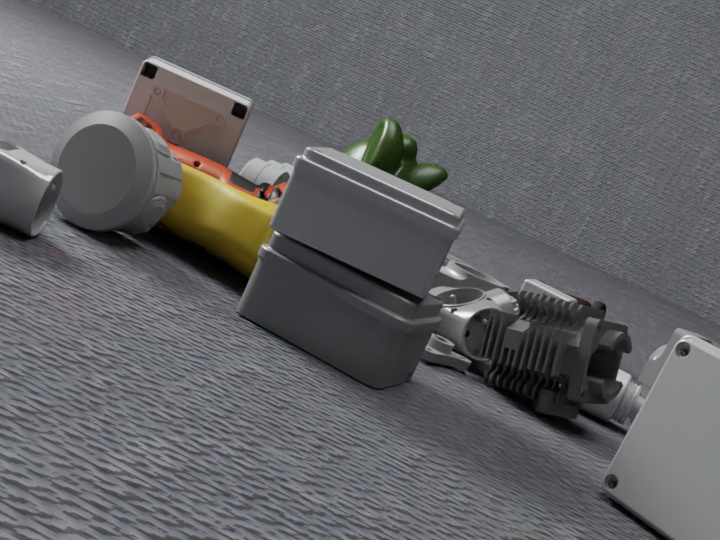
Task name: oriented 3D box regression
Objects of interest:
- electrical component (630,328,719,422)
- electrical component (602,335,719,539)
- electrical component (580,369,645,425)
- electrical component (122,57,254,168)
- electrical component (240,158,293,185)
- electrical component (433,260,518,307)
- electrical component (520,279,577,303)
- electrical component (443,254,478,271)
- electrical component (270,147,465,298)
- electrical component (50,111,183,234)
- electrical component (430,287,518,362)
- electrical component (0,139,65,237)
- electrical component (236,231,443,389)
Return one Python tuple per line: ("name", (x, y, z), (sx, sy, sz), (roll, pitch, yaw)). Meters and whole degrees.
("electrical component", (0.272, 0.099, 0.904), (0.056, 0.089, 0.050), (32, 11, 40))
("electrical component", (0.212, 0.110, 0.615), (0.056, 0.108, 0.109), (21, 9, -42))
("electrical component", (0.207, 0.103, 0.860), (0.062, 0.043, 0.043), (28, 9, 13))
("electrical component", (-0.170, -0.130, 1.013), (0.109, 0.108, 0.056), (23, 11, -8))
("electrical component", (-0.075, -0.081, 1.165), (0.074, 0.052, 0.138), (27, 9, 14))
("electrical component", (0.092, 0.028, 0.955), (0.089, 0.055, 0.050), (23, 9, -7))
("electrical component", (0.159, 0.047, 0.988), (0.047, 0.065, 0.077), (28, 9, 20))
("electrical component", (0.070, 0.009, 1.024), (0.080, 0.051, 0.080), (24, 9, -4))
("electrical component", (0.009, -0.033, 0.694), (0.109, 0.056, 0.109), (25, 9, 4))
("electrical component", (-0.165, -0.064, 0.729), (0.080, 0.080, 0.051), (28, 4, 20))
("electrical component", (0.097, 0.037, 0.857), (0.079, 0.044, 0.077), (-16, 17, -21))
("electrical component", (-0.220, -0.057, 0.652), (0.077, 0.043, 0.079), (24, 8, -3))
("electrical component", (-0.011, 0.023, 0.694), (0.113, 0.057, 0.078), (27, 9, 19))
